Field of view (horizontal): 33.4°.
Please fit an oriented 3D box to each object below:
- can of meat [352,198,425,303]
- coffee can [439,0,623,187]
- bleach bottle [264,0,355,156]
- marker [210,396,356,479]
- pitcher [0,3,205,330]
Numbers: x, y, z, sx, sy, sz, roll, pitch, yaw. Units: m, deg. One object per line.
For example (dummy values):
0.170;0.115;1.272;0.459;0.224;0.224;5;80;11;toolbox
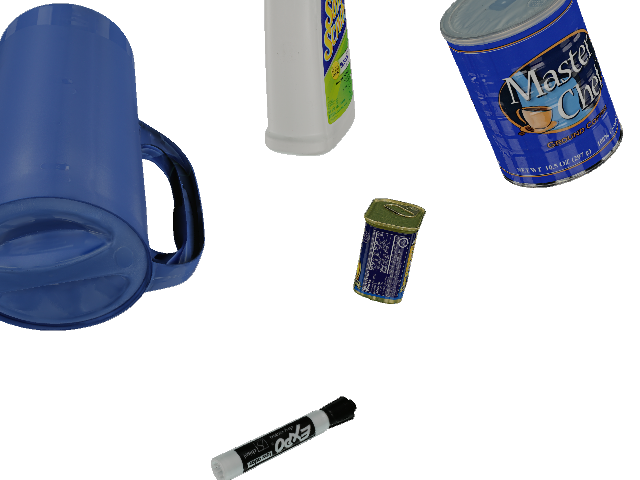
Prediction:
0.070;0.010;1.107;0.057;0.084;0.102;12;17;7;can of meat
0.166;-0.127;0.834;0.103;0.140;0.103;-21;31;13;coffee can
-0.015;-0.206;0.922;0.068;0.251;0.102;8;33;20;bleach bottle
-0.023;0.141;0.765;0.120;0.020;0.020;-20;11;-32;marker
-0.181;-0.062;0.788;0.145;0.243;0.149;-22;-44;14;pitcher
